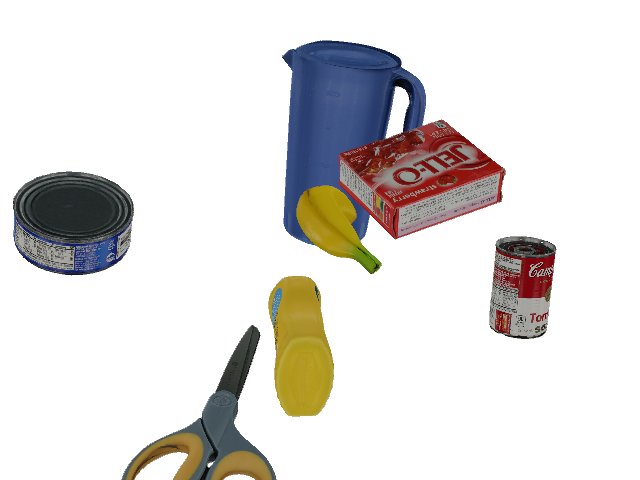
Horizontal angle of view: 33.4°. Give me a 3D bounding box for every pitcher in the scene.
[{"bbox_3d":[0.029,-0.117,1.321,0.144,0.243,0.149,-3,25,-22],"label":"pitcher"}]

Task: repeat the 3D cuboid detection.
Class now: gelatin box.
[{"bbox_3d":[0.068,-0.043,0.720,0.089,0.030,0.073,-20,42,-21],"label":"gelatin box"}]

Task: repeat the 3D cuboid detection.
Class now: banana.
[{"bbox_3d":[0.009,-0.017,0.913,0.037,0.069,0.198,-41,13,8],"label":"banana"}]

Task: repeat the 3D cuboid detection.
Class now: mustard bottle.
[{"bbox_3d":[-0.024,0.092,1.115,0.058,0.096,0.191,-1,27,-5],"label":"mustard bottle"}]

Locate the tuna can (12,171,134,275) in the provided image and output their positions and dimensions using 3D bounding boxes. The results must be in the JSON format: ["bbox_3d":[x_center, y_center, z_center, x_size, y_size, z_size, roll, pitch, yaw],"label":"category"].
[{"bbox_3d":[-0.180,-0.013,0.780,0.086,0.034,0.086,8,36,-6],"label":"tuna can"}]

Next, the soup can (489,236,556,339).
[{"bbox_3d":[0.230,0.054,1.224,0.068,0.102,0.068,2,18,-1],"label":"soup can"}]

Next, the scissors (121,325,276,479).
[{"bbox_3d":[-0.047,0.112,0.653,0.096,0.016,0.201,15,30,20],"label":"scissors"}]
